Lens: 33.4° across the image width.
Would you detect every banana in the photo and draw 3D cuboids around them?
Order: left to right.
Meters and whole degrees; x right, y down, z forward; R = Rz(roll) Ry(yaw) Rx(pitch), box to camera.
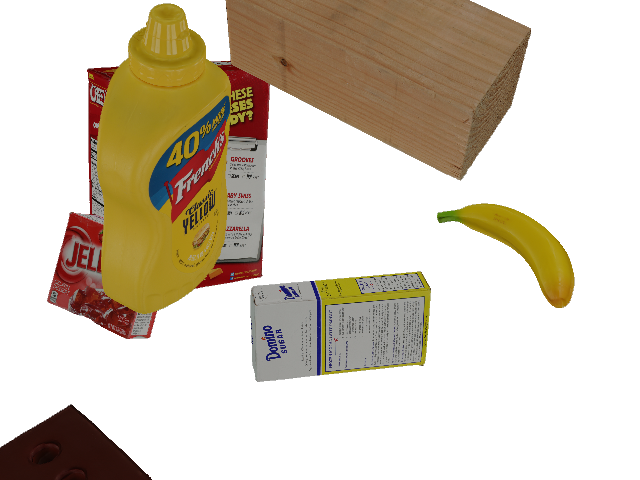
[{"bbox_3d":[0.200,0.007,1.069,0.069,0.037,0.198,-34,38,-13],"label":"banana"}]

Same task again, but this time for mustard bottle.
[{"bbox_3d":[-0.088,-0.051,0.614,0.058,0.192,0.096,27,48,18],"label":"mustard bottle"}]

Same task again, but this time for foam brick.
[{"bbox_3d":[-0.109,0.124,0.484,0.052,0.051,0.078,-31,44,-32],"label":"foam brick"}]

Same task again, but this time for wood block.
[{"bbox_3d":[0.040,-0.144,0.799,0.206,0.090,0.091,29,-27,15],"label":"wood block"}]

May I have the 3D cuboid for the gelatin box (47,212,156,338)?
[{"bbox_3d":[-0.159,0.025,0.801,0.089,0.073,0.030,20,7,30],"label":"gelatin box"}]

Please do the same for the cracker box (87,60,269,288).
[{"bbox_3d":[-0.137,-0.061,1.026,0.163,0.214,0.072,-9,21,-32],"label":"cracker box"}]

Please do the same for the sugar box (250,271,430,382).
[{"bbox_3d":[0.019,0.085,1.068,0.176,0.093,0.048,-3,27,-7],"label":"sugar box"}]
